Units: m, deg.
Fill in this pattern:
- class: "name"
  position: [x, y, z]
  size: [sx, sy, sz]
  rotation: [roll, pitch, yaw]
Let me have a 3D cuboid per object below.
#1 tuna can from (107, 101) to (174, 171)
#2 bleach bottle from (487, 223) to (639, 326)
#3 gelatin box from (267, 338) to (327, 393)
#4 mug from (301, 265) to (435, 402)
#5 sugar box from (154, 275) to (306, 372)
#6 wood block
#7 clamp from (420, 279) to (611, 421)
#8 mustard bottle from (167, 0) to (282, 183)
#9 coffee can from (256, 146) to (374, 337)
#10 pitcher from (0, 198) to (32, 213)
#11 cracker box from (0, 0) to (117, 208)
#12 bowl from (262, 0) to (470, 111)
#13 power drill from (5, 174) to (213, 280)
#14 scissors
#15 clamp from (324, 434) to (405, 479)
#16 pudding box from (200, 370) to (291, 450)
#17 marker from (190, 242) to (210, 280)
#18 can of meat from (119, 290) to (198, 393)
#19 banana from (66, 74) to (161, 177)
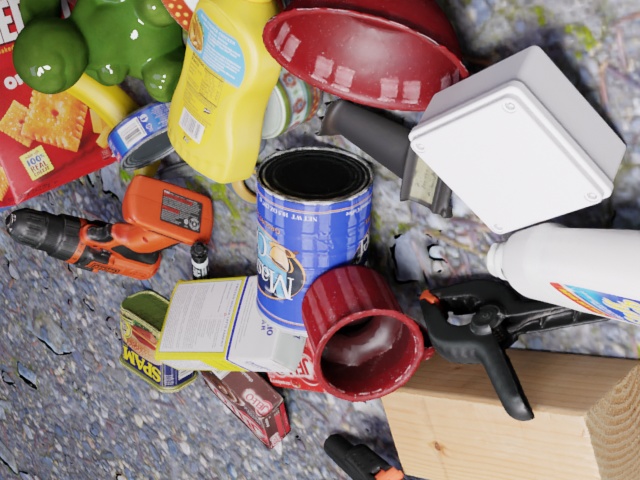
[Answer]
- class: "tuna can"
  position: [-0.172, -0.107, 1.082]
  size: [0.034, 0.085, 0.086]
  rotation: [58, 141, 7]
- class: "bleach bottle"
  position: [0.223, 0.029, 0.733]
  size: [0.102, 0.068, 0.251]
  rotation: [31, 166, -37]
- class: "gelatin box"
  position: [-0.025, 0.116, 1.097]
  size: [0.089, 0.030, 0.073]
  rotation: [1, 113, 48]
- class: "mug"
  position: [0.042, 0.076, 0.898]
  size: [0.081, 0.117, 0.093]
  rotation: [-113, 37, -56]
- class: "sugar box"
  position: [-0.087, 0.085, 1.087]
  size: [0.177, 0.093, 0.048]
  rotation: [-3, 155, 40]
- class: "wood block"
  position: [0.160, 0.148, 0.868]
  size: [0.207, 0.090, 0.091]
  rotation: [0, 113, 47]
- class: "clamp"
  position: [0.136, 0.079, 0.840]
  size: [0.172, 0.120, 0.039]
  rotation: [6, 136, 50]
- class: "mustard bottle"
  position: [-0.073, -0.149, 0.881]
  size: [0.096, 0.058, 0.192]
  rotation: [46, 133, 34]
- class: "coffee can"
  position: [-0.006, 0.001, 0.951]
  size: [0.103, 0.102, 0.140]
  rotation: [27, 130, 35]
- class: "pitcher"
  position: [-0.412, -0.076, 1.238]
  size: [0.145, 0.242, 0.149]
  rotation: [50, 146, 9]
- class: "cracker box"
  position: [-0.308, -0.161, 1.137]
  size: [0.072, 0.163, 0.213]
  rotation: [-4, 110, 46]
- class: "bowl"
  position: [0.041, -0.155, 0.805]
  size: [0.162, 0.161, 0.055]
  rotation: [0, 69, 48]
- class: "power drill"
  position: [-0.217, -0.014, 1.136]
  size: [0.188, 0.184, 0.057]
  rotation: [-19, 62, 47]
- class: "scissors"
  position: [-0.107, -0.061, 1.093]
  size: [0.202, 0.016, 0.096]
  rotation: [-29, 90, 52]
- class: "clamp"
  position: [0.066, 0.247, 1.014]
  size: [0.164, 0.036, 0.210]
  rotation: [49, 169, 8]
- class: "pudding box"
  position: [-0.084, 0.167, 1.163]
  size: [0.114, 0.039, 0.090]
  rotation: [43, 159, 26]
- class: "marker"
  position: [-0.126, 0.027, 1.126]
  size: [0.020, 0.020, 0.121]
  rotation: [52, 165, 11]
- class: "can of meat"
  position: [-0.192, 0.118, 1.263]
  size: [0.102, 0.057, 0.084]
  rotation: [27, 128, 34]
- class: "banana"
  position: [-0.227, -0.136, 1.122]
  size: [0.037, 0.069, 0.197]
  rotation: [-24, 113, 42]
